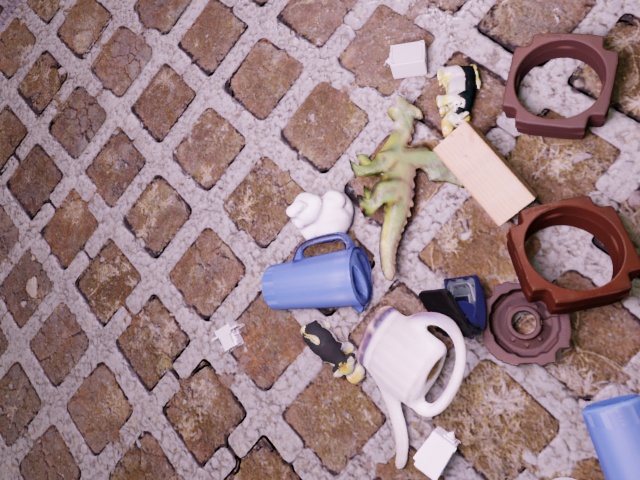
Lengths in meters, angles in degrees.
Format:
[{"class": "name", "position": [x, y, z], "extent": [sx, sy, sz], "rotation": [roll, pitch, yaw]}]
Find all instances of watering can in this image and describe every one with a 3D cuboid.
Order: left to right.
[{"class": "watering can", "position": [0.167, 0.288, 1.077], "extent": [0.227, 0.343, 0.104], "rotation": [35, 22, 33]}]

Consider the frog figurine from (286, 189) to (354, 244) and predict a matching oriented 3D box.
[{"class": "frog figurine", "position": [0.004, -0.060, 1.190], "extent": [0.136, 0.124, 0.158], "rotation": [-42, -21, 12]}]

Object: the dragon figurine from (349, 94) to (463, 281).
[{"class": "dragon figurine", "position": [0.205, -0.132, 1.154], "extent": [0.242, 0.415, 0.121], "rotation": [-17, -15, 12]}]
